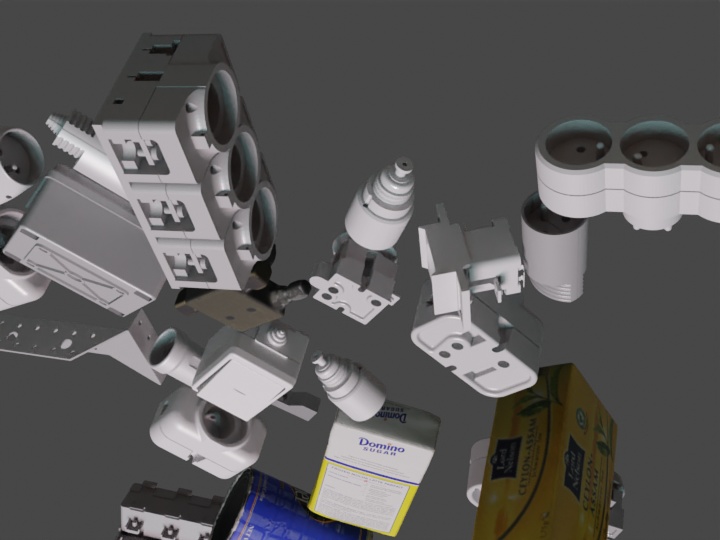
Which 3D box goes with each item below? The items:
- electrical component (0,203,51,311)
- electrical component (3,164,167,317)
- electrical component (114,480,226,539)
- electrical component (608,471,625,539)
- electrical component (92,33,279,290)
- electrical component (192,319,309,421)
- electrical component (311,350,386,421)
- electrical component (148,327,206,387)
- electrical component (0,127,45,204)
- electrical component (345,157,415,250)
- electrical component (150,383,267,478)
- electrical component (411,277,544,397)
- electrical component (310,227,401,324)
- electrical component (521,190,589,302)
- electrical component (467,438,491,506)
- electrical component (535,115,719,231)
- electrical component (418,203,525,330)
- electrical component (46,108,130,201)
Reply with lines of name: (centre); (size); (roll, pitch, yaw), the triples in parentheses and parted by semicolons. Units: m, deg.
electrical component: (-0.292, -0.016, 0.859); (0.059, 0.053, 0.095); (-15, 133, 33)
electrical component: (-0.198, -0.018, 0.796); (0.109, 0.056, 0.109); (31, 159, -17)
electrical component: (-0.199, 0.278, 1.176); (0.121, 0.078, 0.063); (10, 120, 7)
electrical component: (0.209, 0.208, 0.953); (0.048, 0.055, 0.066); (17, 142, -1)
electrical component: (-0.104, -0.067, 0.700); (0.062, 0.089, 0.150); (3, 140, 16)
electrical component: (-0.090, 0.077, 0.895); (0.062, 0.061, 0.096); (31, 139, -18)
electrical component: (-0.012, 0.094, 0.905); (0.040, 0.040, 0.078); (-20, 129, 37)
electrical component: (-0.154, 0.078, 0.937); (0.040, 0.040, 0.046); (-23, 133, 39)
electrical component: (-0.283, -0.086, 0.778); (0.077, 0.043, 0.079); (-12, 133, 31)
electrical component: (0.017, -0.047, 0.721); (0.040, 0.040, 0.078); (21, 142, -6)
electrical component: (-0.139, 0.148, 1.005); (0.095, 0.053, 0.059); (32, 139, -19)
electrical component: (0.088, 0.042, 0.789); (0.095, 0.059, 0.054); (38, 137, -25)
electrical component: (0.000, 0.000, 0.772); (0.066, 0.055, 0.048); (28, 140, -15)
electrical component: (0.131, -0.012, 0.721); (0.043, 0.043, 0.081); (5, 140, 14)
electrical component: (0.124, 0.184, 0.961); (0.055, 0.047, 0.055); (10, 141, 8)
electrical component: (0.178, -0.050, 0.651); (0.138, 0.052, 0.073); (3, 140, 17)
electrical component: (0.076, -0.005, 0.730); (0.064, 0.081, 0.042); (-10, 140, -2)
electrical component: (-0.179, -0.084, 0.744); (0.081, 0.043, 0.043); (31, 139, -18)
